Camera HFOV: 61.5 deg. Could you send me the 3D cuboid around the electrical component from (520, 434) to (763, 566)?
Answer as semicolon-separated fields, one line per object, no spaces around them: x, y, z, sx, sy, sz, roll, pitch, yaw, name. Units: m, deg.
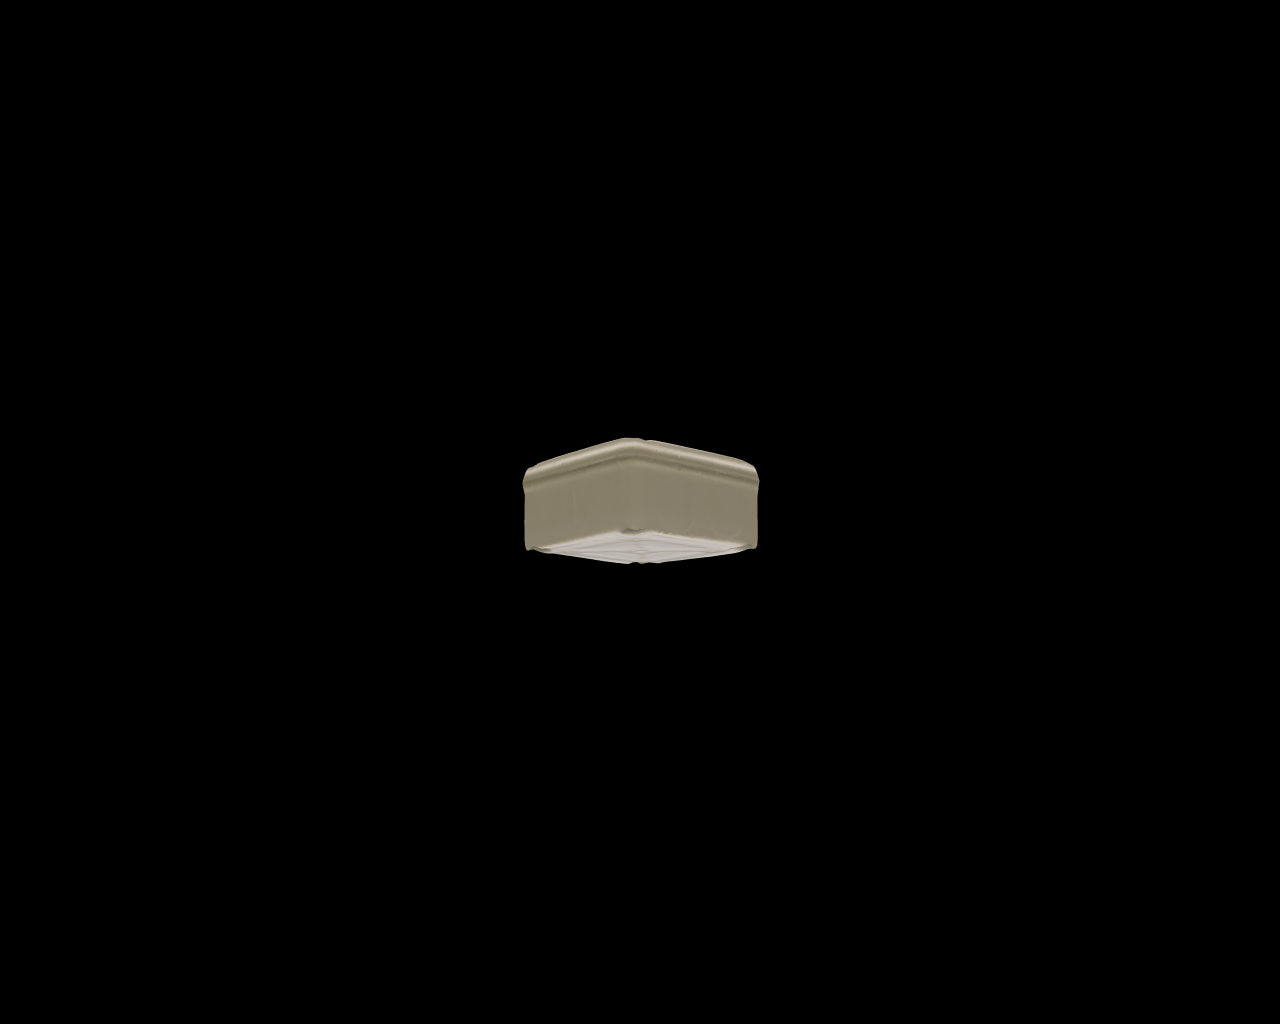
0.001;-0.003;0.650;0.109;0.056;0.108;10;-14;-42;electrical component
